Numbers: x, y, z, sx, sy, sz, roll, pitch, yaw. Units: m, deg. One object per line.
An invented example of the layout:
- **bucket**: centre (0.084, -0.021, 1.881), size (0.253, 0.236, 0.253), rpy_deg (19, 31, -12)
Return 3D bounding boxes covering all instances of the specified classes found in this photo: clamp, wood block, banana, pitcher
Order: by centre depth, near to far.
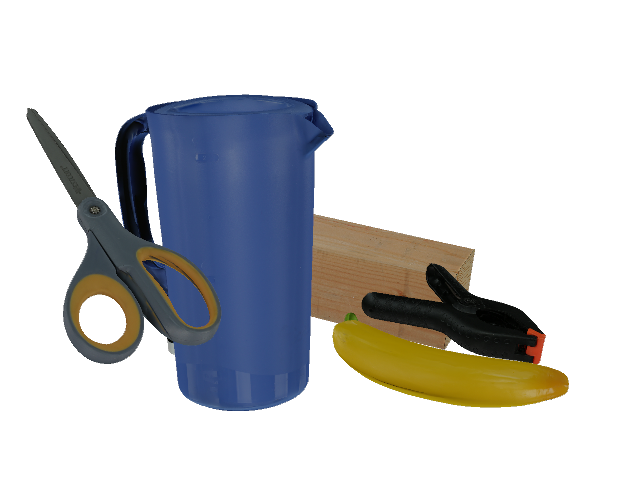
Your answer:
- **banana**: centre (0.078, 0.088, 0.780), size (0.198, 0.037, 0.069), rpy_deg (16, 37, 36)
- **pitcher**: centre (-0.076, 0.005, 0.855), size (0.144, 0.243, 0.149), rpy_deg (-7, 14, -22)
- **clamp**: centre (0.138, 0.067, 1.010), size (0.172, 0.039, 0.120), rpy_deg (21, 34, 26)
- **wood block**: centre (0.055, 0.042, 1.186), size (0.206, 0.091, 0.090), rpy_deg (13, 24, 18)

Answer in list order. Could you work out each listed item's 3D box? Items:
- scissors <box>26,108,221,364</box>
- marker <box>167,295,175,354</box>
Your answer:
- **scissors**: centre (-0.144, -0.001, 0.629), size (0.202, 0.016, 0.096), rpy_deg (40, 51, 18)
- **marker**: centre (-0.153, 0.063, 1.098), size (0.020, 0.121, 0.020), rpy_deg (-2, 29, 1)
